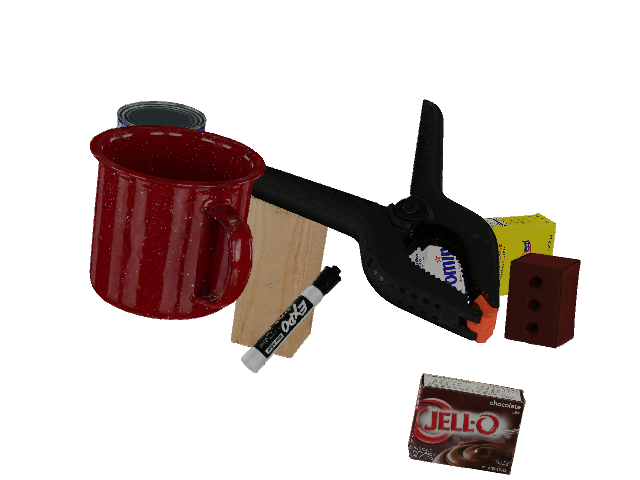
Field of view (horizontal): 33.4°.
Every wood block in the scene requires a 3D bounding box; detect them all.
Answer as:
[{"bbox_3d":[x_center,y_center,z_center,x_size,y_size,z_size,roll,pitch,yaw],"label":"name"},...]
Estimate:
[{"bbox_3d":[-0.052,0.037,1.416,0.090,0.206,0.090,14,22,12],"label":"wood block"}]

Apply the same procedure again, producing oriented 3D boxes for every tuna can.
[{"bbox_3d":[-0.155,-0.106,1.036,0.086,0.034,0.086,6,24,-3],"label":"tuna can"}]

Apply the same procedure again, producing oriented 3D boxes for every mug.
[{"bbox_3d":[-0.073,-0.005,0.570,0.093,0.081,0.117,-10,29,-40],"label":"mug"}]

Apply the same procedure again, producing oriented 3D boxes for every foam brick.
[{"bbox_3d":[0.208,0.055,0.998,0.053,0.078,0.051,9,15,30],"label":"foam brick"}]

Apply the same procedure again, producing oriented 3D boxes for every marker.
[{"bbox_3d":[-0.024,0.068,0.949,0.121,0.020,0.020,-47,17,-17],"label":"marker"}]

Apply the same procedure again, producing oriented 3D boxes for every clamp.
[{"bbox_3d":[0.049,-0.010,0.740,0.164,0.210,0.036,-17,-39,-14],"label":"clamp"}]

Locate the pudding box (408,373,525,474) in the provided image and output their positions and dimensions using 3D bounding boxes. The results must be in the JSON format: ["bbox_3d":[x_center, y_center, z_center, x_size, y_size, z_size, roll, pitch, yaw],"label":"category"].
[{"bbox_3d":[0.157,0.197,1.152,0.113,0.090,0.039,8,21,2],"label":"pudding box"}]

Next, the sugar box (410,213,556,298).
[{"bbox_3d":[0.195,0.021,1.292,0.176,0.093,0.048,-6,20,-22],"label":"sugar box"}]
